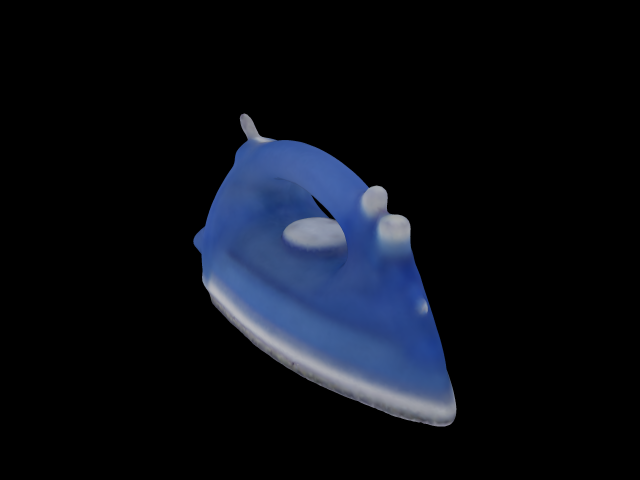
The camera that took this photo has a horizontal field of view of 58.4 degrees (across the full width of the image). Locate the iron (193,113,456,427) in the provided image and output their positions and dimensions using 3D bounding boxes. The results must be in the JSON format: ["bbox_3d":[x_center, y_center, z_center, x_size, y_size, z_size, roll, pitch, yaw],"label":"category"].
[{"bbox_3d":[0.004,0.001,0.400,0.119,0.141,0.257,-17,29,-32],"label":"iron"}]
